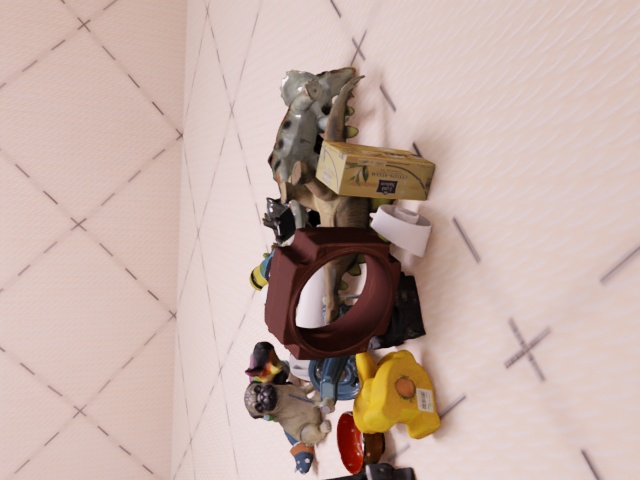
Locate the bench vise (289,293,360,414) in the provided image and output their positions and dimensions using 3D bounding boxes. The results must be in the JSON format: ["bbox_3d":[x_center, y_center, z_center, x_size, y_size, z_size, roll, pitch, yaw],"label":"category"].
[{"bbox_3d":[0.033,0.222,1.005,0.241,0.129,0.223,-58,-27,-66],"label":"bench vise"}]

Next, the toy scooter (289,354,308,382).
[{"bbox_3d":[-0.043,0.242,1.275,0.135,0.075,0.184,155,116,-63],"label":"toy scooter"}]

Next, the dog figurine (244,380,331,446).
[{"bbox_3d":[-0.084,0.399,1.220,0.121,0.190,0.172,172,96,-65],"label":"dog figurine"}]

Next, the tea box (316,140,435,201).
[{"bbox_3d":[0.091,-0.114,0.888,0.098,0.169,0.068,-133,49,-59],"label":"tea box"}]

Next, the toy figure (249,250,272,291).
[{"bbox_3d":[-0.135,0.083,1.464,0.180,0.089,0.082,136,135,-60],"label":"toy figure"}]

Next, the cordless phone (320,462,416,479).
[{"bbox_3d":[0.075,0.448,0.881,0.088,0.184,0.147,-50,44,47],"label":"cordless phone"}]

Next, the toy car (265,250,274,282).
[{"bbox_3d":[-0.068,0.097,1.300,0.109,0.103,0.162,121,139,-49],"label":"toy car"}]

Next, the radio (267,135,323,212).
[{"bbox_3d":[-0.035,-0.175,1.238,0.131,0.073,0.230,-56,37,18],"label":"radio"}]

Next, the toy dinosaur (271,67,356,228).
[{"bbox_3d":[-0.041,-0.190,1.098,0.192,0.131,0.404,14,85,66],"label":"toy dinosaur"}]

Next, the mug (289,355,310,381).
[{"bbox_3d":[-0.018,0.267,1.139,0.107,0.109,0.080,-9,97,39],"label":"mug"}]

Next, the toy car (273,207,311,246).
[{"bbox_3d":[-0.056,-0.027,1.157,0.073,0.056,0.202,-40,21,8],"label":"toy car"}]

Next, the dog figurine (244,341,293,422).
[{"bbox_3d":[-0.127,0.350,1.321,0.219,0.109,0.191,85,180,-73],"label":"dog figurine"}]

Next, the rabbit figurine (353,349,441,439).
[{"bbox_3d":[0.102,0.264,0.908,0.173,0.122,0.162,121,147,-49],"label":"rabbit figurine"}]

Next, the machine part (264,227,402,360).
[{"bbox_3d":[0.022,0.085,0.854,0.087,0.201,0.200,40,124,56],"label":"machine part"}]

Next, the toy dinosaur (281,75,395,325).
[{"bbox_3d":[0.034,-0.082,0.976,0.105,0.198,0.471,169,101,-66],"label":"toy dinosaur"}]

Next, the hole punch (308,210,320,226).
[{"bbox_3d":[-0.002,-0.004,1.207,0.116,0.092,0.142,-58,19,-12],"label":"hole punch"}]

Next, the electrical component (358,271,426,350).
[{"bbox_3d":[0.122,0.117,0.945,0.115,0.058,0.134,-44,50,55],"label":"electrical component"}]

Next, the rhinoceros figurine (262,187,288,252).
[{"bbox_3d":[-0.088,-0.053,1.352,0.073,0.112,0.190,-66,-33,-82],"label":"rhinoceros figurine"}]

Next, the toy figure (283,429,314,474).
[{"bbox_3d":[-0.050,0.487,1.301,0.064,0.058,0.154,111,144,-49],"label":"toy figure"}]
